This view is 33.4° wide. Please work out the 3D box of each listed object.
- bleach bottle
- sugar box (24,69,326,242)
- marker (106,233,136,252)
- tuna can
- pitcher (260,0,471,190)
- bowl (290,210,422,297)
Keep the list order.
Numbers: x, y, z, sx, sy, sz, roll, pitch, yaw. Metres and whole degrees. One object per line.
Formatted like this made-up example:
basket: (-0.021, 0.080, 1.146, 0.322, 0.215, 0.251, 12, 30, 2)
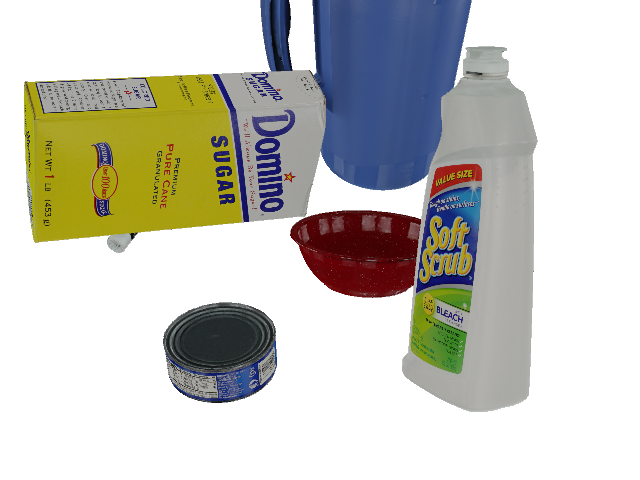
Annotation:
bleach bottle: (0.108, -0.011, 0.762, 0.068, 0.251, 0.103, -8, 17, -28)
sugar box: (-0.088, -0.052, 0.650, 0.176, 0.093, 0.048, -5, 43, -19)
marker: (-0.170, -0.033, 1.046, 0.020, 0.020, 0.121, 0, 39, 30)
tuna can: (-0.076, 0.086, 0.817, 0.086, 0.034, 0.086, -2, 32, 1)
pitcher: (0.044, -0.157, 0.869, 0.149, 0.243, 0.144, 18, 49, 14)
bowl: (0.049, 0.017, 1.097, 0.162, 0.055, 0.162, 1, 18, -1)
